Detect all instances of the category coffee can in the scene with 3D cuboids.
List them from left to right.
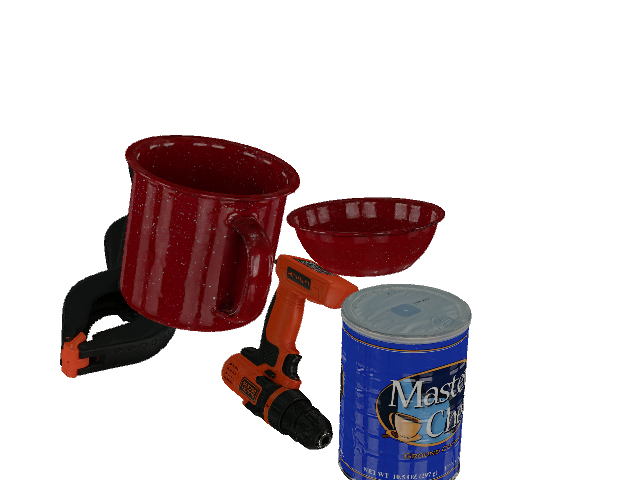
[{"bbox_3d":[0.066,0.119,0.864,0.103,0.140,0.103,1,20,-1],"label":"coffee can"}]

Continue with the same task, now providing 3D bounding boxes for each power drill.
[{"bbox_3d":[-0.026,0.123,1.214,0.057,0.188,0.185,15,11,-46],"label":"power drill"}]

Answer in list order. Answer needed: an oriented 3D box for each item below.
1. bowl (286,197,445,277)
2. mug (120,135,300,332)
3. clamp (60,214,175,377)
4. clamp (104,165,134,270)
[{"bbox_3d":[0.047,-0.001,1.085,0.162,0.055,0.162,-3,14,1],"label":"bowl"},{"bbox_3d":[-0.057,0.001,0.567,0.093,0.081,0.117,-4,26,-33],"label":"mug"},{"bbox_3d":[-0.134,0.033,0.768,0.120,0.039,0.171,27,37,26],"label":"clamp"},{"bbox_3d":[-0.160,-0.018,1.059,0.165,0.036,0.209,20,41,17],"label":"clamp"}]
